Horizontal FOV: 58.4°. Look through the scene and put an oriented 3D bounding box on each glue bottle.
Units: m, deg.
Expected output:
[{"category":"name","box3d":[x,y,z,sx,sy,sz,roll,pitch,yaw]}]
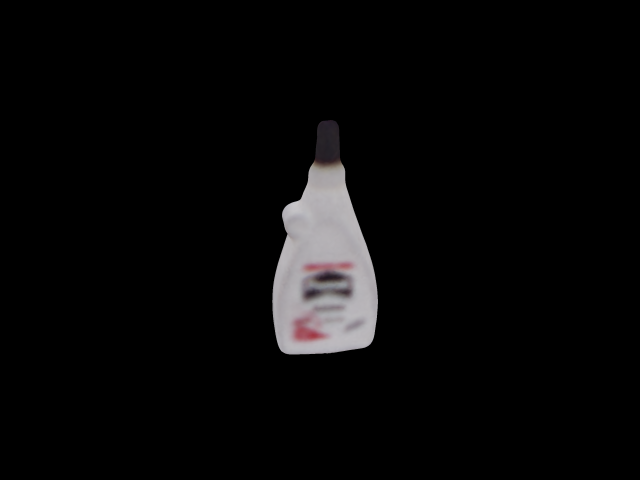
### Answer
[{"category":"glue bottle","box3d":[0.004,0.001,0.400,0.078,0.173,0.037,-6,28,-10]}]
